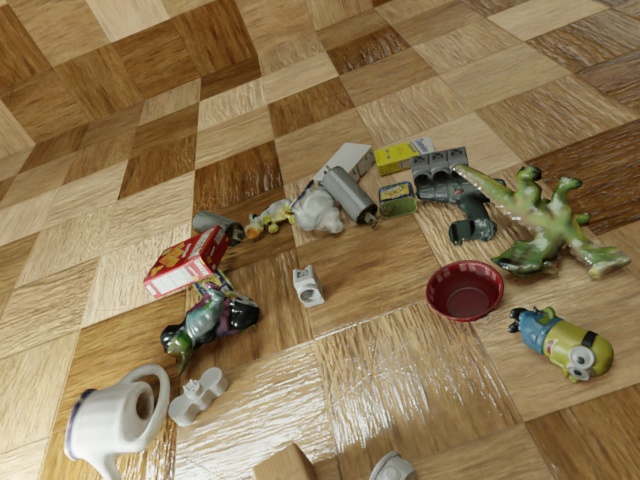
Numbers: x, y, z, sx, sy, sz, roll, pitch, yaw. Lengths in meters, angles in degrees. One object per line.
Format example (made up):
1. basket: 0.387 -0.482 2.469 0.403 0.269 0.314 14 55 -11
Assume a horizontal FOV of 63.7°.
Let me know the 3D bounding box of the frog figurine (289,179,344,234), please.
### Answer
1. frog figurine: 0.004 -0.074 1.462 0.160 0.120 0.140 37 52 9

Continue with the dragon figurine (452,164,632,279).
1. dragon figurine: 0.453 -0.031 1.126 0.412 0.119 0.247 19 59 25

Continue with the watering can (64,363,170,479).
1. watering can: -0.438 0.417 1.082 0.223 0.102 0.356 -13 39 15
